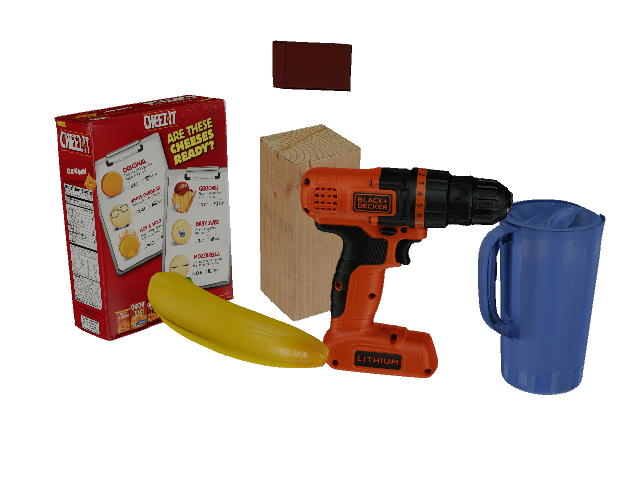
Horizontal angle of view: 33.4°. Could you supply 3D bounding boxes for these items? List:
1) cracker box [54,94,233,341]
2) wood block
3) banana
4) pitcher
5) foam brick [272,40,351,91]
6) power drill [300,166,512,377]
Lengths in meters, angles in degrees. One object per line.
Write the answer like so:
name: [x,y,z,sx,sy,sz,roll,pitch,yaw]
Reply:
cracker box: [-0.171,-0.027,1.059,0.072,0.214,0.163,13,22,42]
wood block: [-0.015,-0.021,1.275,0.090,0.206,0.090,-15,32,-27]
banana: [-0.077,0.055,0.800,0.069,0.037,0.198,-11,22,-36]
pitcher: [0.287,0.076,1.397,0.149,0.243,0.144,5,20,16]
foam brick: [-0.010,-0.190,1.166,0.078,0.051,0.053,0,12,-16]
power drill: [0.073,0.026,0.951,0.184,0.188,0.057,5,17,10]
